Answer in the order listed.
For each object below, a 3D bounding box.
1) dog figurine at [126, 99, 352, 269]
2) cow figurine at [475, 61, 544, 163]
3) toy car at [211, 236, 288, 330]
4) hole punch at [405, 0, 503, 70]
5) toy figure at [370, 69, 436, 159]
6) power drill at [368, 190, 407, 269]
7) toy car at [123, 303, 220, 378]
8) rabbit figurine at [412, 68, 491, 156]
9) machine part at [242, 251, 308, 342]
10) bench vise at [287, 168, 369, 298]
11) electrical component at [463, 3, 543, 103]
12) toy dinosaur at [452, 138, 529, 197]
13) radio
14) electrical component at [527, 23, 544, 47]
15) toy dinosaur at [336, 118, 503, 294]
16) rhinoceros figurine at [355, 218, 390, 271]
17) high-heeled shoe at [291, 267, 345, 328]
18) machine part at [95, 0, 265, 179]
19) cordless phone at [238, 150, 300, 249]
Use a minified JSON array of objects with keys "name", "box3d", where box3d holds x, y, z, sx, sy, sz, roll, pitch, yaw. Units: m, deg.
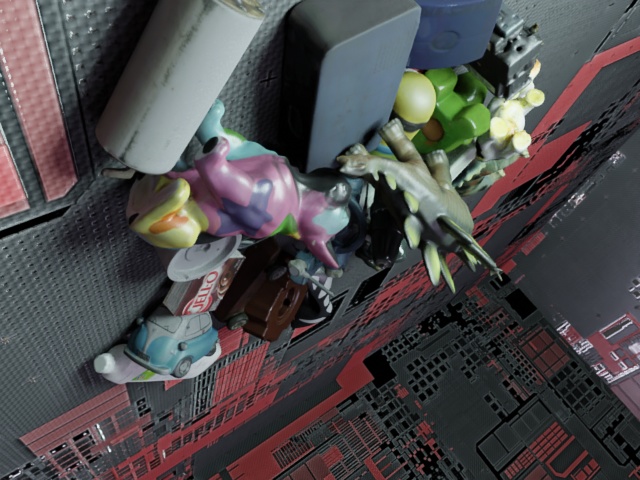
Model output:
[{"name":"dog figurine","box3d":[-0.072,-0.030,0.590,0.191,0.109,0.219,-41,127,15]},{"name":"cow figurine","box3d":[0.294,-0.204,0.843,0.098,0.068,0.167,129,-17,-74]},{"name":"toy car","box3d":[-0.120,0.064,0.884,0.053,0.089,0.202,-7,143,-51]},{"name":"hole punch","box3d":[0.141,-0.257,0.631,0.116,0.092,0.142,-31,163,-9]},{"name":"toy figure","box3d":[0.101,-0.161,0.766,0.082,0.089,0.180,-30,158,-38]},{"name":"power drill","box3d":[0.118,-0.029,0.928,0.086,0.232,0.207,5,157,13]},{"name":"toy car","box3d":[-0.227,0.147,0.873,0.161,0.109,0.102,-17,128,-61]},{"name":"rabbit figurine","box3d":[0.206,-0.195,0.841,0.170,0.121,0.159,-41,170,-39]},{"name":"machine part","box3d":[-0.078,0.108,1.004,0.179,0.056,0.179,-56,162,-29]},{"name":"bench vise","box3d":[0.008,0.002,0.876,0.241,0.129,0.223,-51,168,-49]},{"name":"electrical component","box3d":[0.239,-0.265,0.733,0.058,0.115,0.134,-41,162,2]},{"name":"toy dinosaur","box3d":[0.292,-0.146,1.099,0.192,0.131,0.404,-25,164,1]},{"name":"radio","box3d":[0.024,-0.178,0.628,0.131,0.073,0.229,-29,157,-21]},{"name":"electrical component","box3d":[0.319,-0.311,0.881,0.102,0.045,0.078,-32,-172,-9]},{"name":"toy dinosaur","box3d":[0.160,-0.027,0.744,0.105,0.198,0.471,-34,153,25]},{"name":"rhinoceros figurine","box3d":[0.121,0.001,1.139,0.073,0.112,0.190,-51,175,-14]},{"name":"high-heeled shoe","box3d":[-0.036,0.133,1.194,0.145,0.086,0.248,-8,140,-49]},{"name":"machine part","box3d":[-0.121,-0.140,0.455,0.079,0.079,0.243,-8,144,-54]},{"name":"cordless phone","box3d":[-0.086,-0.037,0.753,0.184,0.089,0.146,-29,165,24]}]
